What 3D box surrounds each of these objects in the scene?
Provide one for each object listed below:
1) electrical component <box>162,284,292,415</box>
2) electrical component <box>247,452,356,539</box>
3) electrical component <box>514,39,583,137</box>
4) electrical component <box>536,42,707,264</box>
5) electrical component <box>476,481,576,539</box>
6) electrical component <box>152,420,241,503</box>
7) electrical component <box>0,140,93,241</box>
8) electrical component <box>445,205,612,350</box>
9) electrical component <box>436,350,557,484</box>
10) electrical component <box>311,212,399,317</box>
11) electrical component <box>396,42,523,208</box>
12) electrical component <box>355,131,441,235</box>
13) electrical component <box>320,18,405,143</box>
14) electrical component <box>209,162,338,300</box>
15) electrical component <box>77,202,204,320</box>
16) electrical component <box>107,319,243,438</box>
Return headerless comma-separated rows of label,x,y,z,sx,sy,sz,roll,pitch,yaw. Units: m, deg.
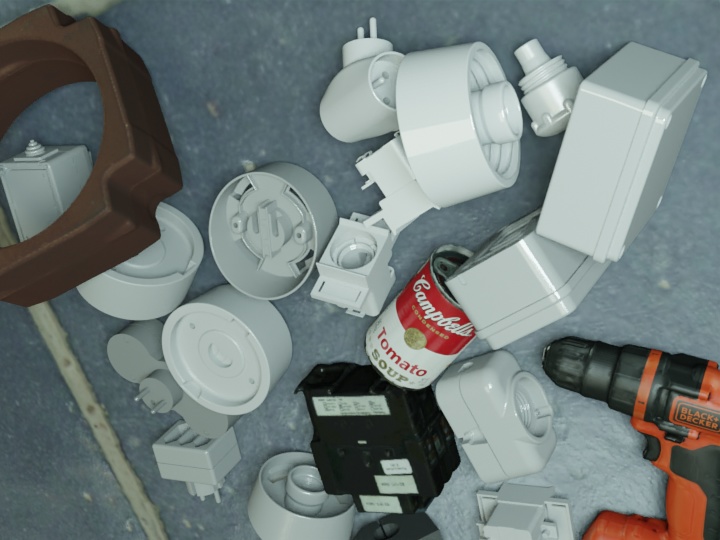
electrical component,-0.110,0.064,0.935,0.108,0.060,0.108,13,120,23
electrical component,-0.050,0.211,0.957,0.099,0.099,0.064,24,118,16
electrical component,0.126,-0.123,0.718,0.048,0.048,0.062,-32,89,37
electrical component,0.165,-0.076,0.681,0.056,0.109,0.108,24,124,19
electrical component,0.139,0.246,0.891,0.079,0.063,0.121,0,114,29
electrical component,-0.152,0.190,1.032,0.066,0.047,0.076,1,115,28
electrical component,-0.270,-0.072,0.951,0.062,0.061,0.096,2,116,28
electrical component,0.120,-0.002,0.741,0.078,0.113,0.057,-31,95,37
electrical component,0.111,0.114,0.843,0.059,0.054,0.095,-22,103,35
electrical component,0.000,0.000,0.834,0.042,0.081,0.063,15,150,22
electrical component,0.074,-0.100,0.722,0.060,0.108,0.108,-10,109,26
electrical component,0.034,-0.068,0.798,0.081,0.042,0.063,-30,97,36
electrical component,0.007,-0.140,0.770,0.077,0.044,0.079,-20,69,60
electrical component,-0.069,-0.034,0.858,0.099,0.064,0.099,13,120,23
electrical component,-0.193,-0.005,0.918,0.108,0.108,0.060,32,132,11
electrical component,-0.176,0.106,0.984,0.138,0.074,0.052,35,126,8
